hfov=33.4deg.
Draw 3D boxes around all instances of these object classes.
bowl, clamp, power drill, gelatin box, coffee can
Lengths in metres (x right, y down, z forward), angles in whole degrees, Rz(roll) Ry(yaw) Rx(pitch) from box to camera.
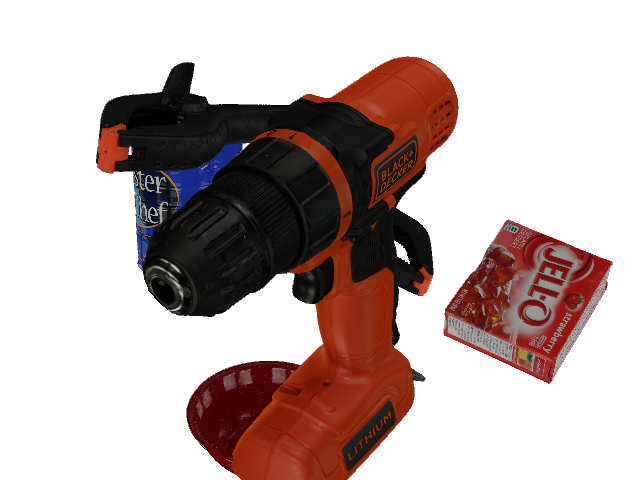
[{"bbox_3d":[-0.052,0.190,1.067,0.162,0.055,0.162,1,31,-1],"label":"bowl"},{"bbox_3d":[0.051,-0.018,1.210,0.164,0.210,0.036,-14,-38,-24],"label":"clamp"},{"bbox_3d":[-0.004,0.030,0.470,0.057,0.188,0.184,25,42,27],"label":"power drill"},{"bbox_3d":[0.129,0.035,0.661,0.073,0.089,0.030,25,-34,23],"label":"gelatin box"},{"bbox_3d":[-0.120,-0.047,0.979,0.103,0.140,0.103,0,19,0],"label":"coffee can"},{"bbox_3d":[-0.095,-0.083,0.709,0.120,0.039,0.171,22,25,32],"label":"clamp"}]

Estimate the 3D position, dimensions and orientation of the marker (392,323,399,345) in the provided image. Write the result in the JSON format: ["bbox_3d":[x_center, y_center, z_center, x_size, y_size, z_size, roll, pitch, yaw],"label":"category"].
[{"bbox_3d":[0.050,0.048,0.853,0.020,0.020,0.121,0,27,-1],"label":"marker"}]
